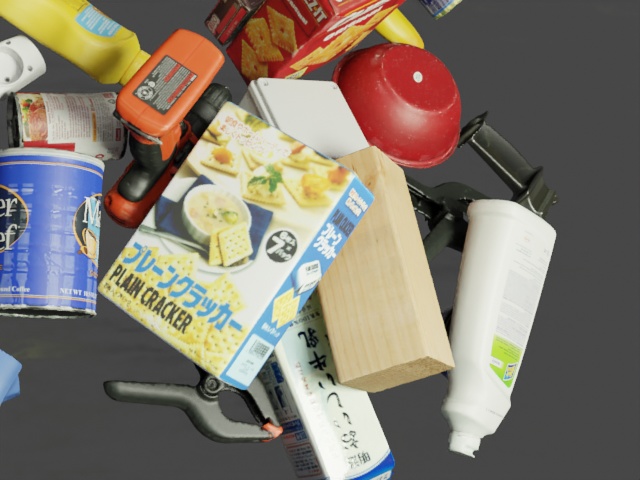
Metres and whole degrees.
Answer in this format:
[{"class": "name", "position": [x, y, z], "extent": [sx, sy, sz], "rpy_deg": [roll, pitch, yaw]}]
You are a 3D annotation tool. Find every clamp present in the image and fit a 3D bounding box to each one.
[{"class": "clamp", "position": [-0.117, 0.145, 1.014], "extent": [0.171, 0.039, 0.120], "rpy_deg": [43, 70, 1]}, {"class": "clamp", "position": [0.132, -0.017, 1.141], "extent": [0.209, 0.036, 0.164], "rpy_deg": [10, 48, -32]}]

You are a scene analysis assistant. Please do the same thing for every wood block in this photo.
[{"class": "wood block", "position": [0.050, 0.030, 1.008], "extent": [0.090, 0.090, 0.206], "rpy_deg": [27, 46, -63]}]

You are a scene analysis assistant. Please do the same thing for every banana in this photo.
[{"class": "banana", "position": [0.054, -0.296, 1.212], "extent": [0.069, 0.037, 0.198], "rpy_deg": [-21, 84, -25]}]

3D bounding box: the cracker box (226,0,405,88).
[{"class": "cracker box", "position": [0.017, -0.238, 1.079], "extent": [0.164, 0.214, 0.072], "rpy_deg": [-33, 92, -27]}]

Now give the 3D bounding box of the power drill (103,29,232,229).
[{"class": "power drill", "position": [-0.134, -0.113, 0.997], "extent": [0.057, 0.188, 0.184], "rpy_deg": [31, 65, 5]}]

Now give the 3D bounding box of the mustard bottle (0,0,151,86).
[{"class": "mustard bottle", "position": [-0.238, -0.205, 1.035], "extent": [0.191, 0.096, 0.058], "rpy_deg": [34, 107, -12]}]

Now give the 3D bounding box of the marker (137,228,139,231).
[{"class": "marker", "position": [-0.124, 0.015, 1.057], "extent": [0.121, 0.020, 0.020], "rpy_deg": [24, 67, -15]}]

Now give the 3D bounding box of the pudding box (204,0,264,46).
[{"class": "pudding box", "position": [-0.059, -0.259, 1.123], "extent": [0.113, 0.090, 0.039], "rpy_deg": [-35, 92, -28]}]

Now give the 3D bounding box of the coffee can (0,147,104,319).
[{"class": "coffee can", "position": [-0.248, -0.003, 0.954], "extent": [0.102, 0.103, 0.140], "rpy_deg": [5, 80, -22]}]

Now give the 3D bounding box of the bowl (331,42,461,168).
[{"class": "bowl", "position": [0.095, -0.160, 1.159], "extent": [0.162, 0.055, 0.162], "rpy_deg": [14, 55, -21]}]

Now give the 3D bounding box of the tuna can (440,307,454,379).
[{"class": "tuna can", "position": [0.159, 0.111, 1.142], "extent": [0.086, 0.034, 0.086], "rpy_deg": [6, 73, -21]}]

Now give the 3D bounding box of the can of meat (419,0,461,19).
[{"class": "can of meat", "position": [0.145, -0.319, 1.246], "extent": [0.084, 0.058, 0.102], "rpy_deg": [48, 64, -7]}]

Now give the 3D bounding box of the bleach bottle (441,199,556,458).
[{"class": "bleach bottle", "position": [0.169, 0.092, 1.082], "extent": [0.102, 0.068, 0.251], "rpy_deg": [27, 73, -40]}]

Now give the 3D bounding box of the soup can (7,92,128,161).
[{"class": "soup can", "position": [-0.241, -0.108, 1.016], "extent": [0.102, 0.069, 0.068], "rpy_deg": [-4, 77, -25]}]

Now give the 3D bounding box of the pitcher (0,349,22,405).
[{"class": "pitcher", "position": [-0.357, 0.176, 0.851], "extent": [0.149, 0.145, 0.242], "rpy_deg": [21, 70, 0]}]
